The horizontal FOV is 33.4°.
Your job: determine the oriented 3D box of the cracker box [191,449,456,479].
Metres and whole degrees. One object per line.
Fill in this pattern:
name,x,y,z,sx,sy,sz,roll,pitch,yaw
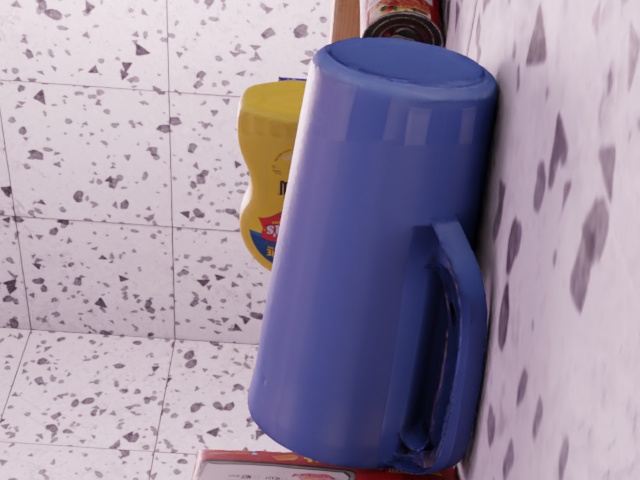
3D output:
cracker box,0.001,0.195,0.583,0.213,0.164,0.072,-89,1,-72

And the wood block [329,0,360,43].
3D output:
wood block,0.060,-0.269,0.954,0.206,0.091,0.090,96,177,-48

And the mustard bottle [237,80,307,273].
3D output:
mustard bottle,-0.013,-0.026,0.809,0.058,0.096,0.192,-87,0,-50

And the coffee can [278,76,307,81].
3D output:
coffee can,0.019,-0.132,1.226,0.103,0.140,0.103,-178,92,-89

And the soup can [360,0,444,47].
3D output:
soup can,0.067,-0.191,0.890,0.068,0.068,0.102,95,179,-47

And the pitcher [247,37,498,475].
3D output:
pitcher,0.039,0.011,0.643,0.144,0.149,0.243,-53,-26,-63
